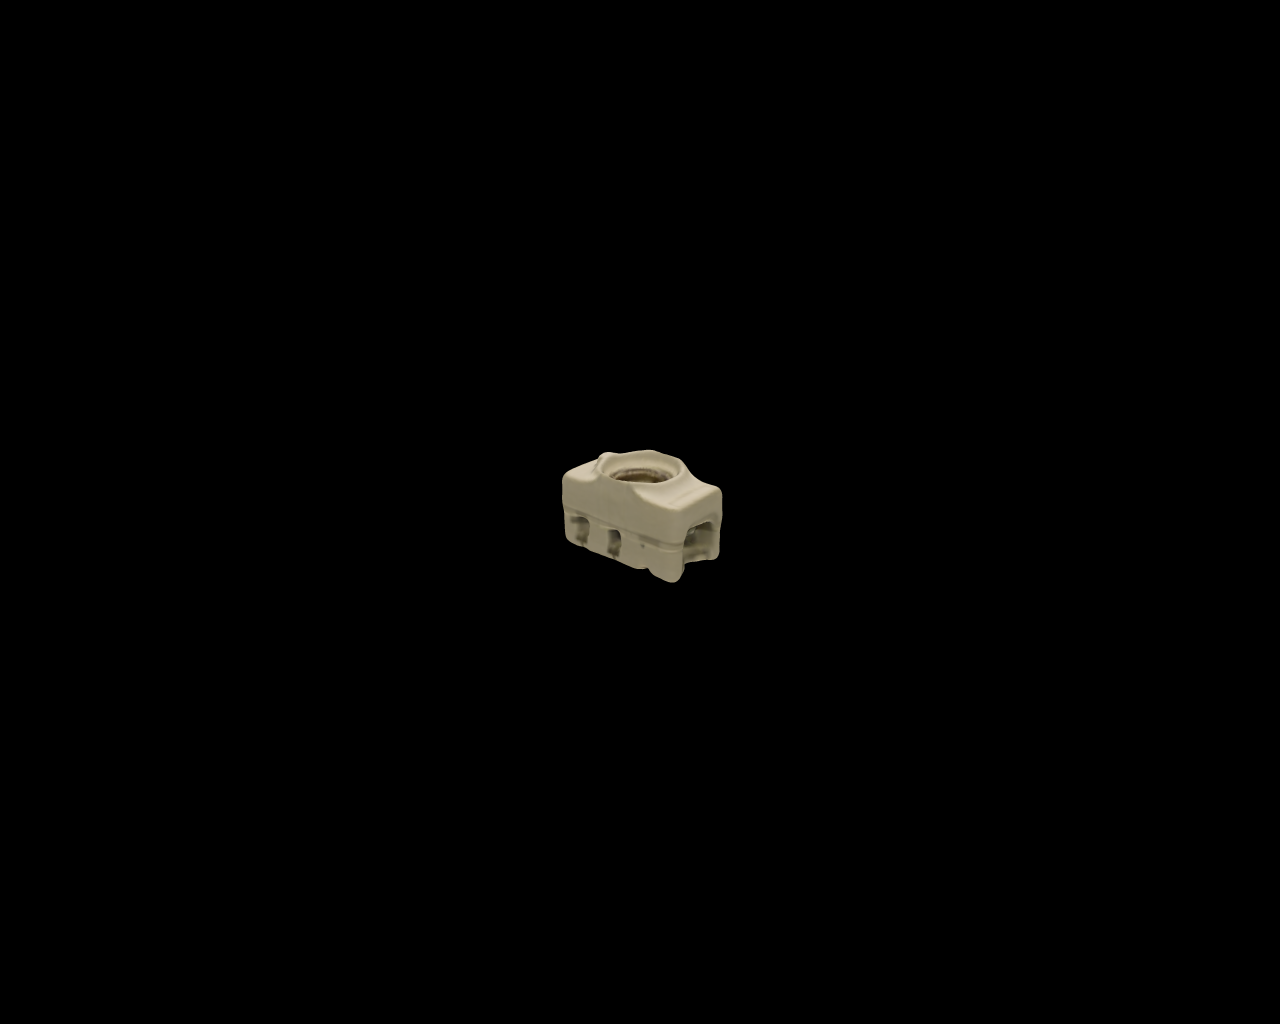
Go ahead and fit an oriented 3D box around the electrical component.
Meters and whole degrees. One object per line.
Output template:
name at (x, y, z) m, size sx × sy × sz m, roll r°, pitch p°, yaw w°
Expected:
electrical component at (0.001, -0.003, 0.650) m, size 0.089 × 0.055 × 0.050 m, roll 20°, pitch 32°, yaw 36°
